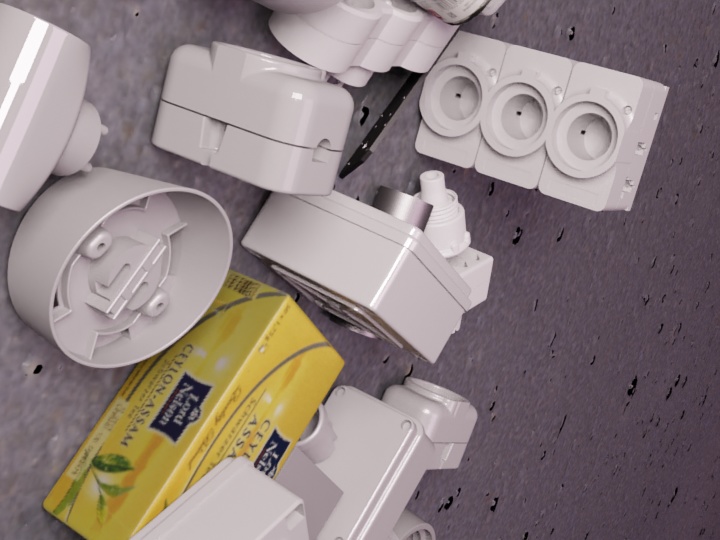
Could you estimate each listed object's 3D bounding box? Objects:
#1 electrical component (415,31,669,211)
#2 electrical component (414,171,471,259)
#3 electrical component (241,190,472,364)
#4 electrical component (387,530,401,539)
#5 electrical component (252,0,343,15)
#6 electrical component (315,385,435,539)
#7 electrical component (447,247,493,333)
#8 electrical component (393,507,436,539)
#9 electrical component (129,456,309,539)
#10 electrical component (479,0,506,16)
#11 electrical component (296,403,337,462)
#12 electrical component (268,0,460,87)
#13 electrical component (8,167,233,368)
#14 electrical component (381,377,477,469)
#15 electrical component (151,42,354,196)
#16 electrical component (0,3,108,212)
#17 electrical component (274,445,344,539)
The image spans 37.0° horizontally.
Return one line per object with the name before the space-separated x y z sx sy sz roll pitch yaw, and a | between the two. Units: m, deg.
electrical component | 0.121 -0.105 0.745 0.062 0.150 0.089 -6 114 -57
electrical component | 0.055 -0.042 0.789 0.048 0.048 0.062 -37 131 -40
electrical component | 0.000 0.000 0.667 0.056 0.109 0.109 -59 148 -8
electrical component | -0.012 0.225 0.843 0.076 0.065 0.047 -49 159 29
electrical component | -0.036 -0.174 0.514 0.064 0.099 0.099 19 93 -65
electrical component | -0.006 0.150 0.783 0.113 0.078 0.057 -58 151 -15
electrical component | 0.062 0.025 0.839 0.066 0.047 0.076 -26 132 -47
electrical component | 0.022 0.251 0.907 0.108 0.060 0.108 -35 137 -42
electrical component | -0.079 0.175 0.576 0.109 0.056 0.108 -38 140 -35
electrical component | 0.061 -0.212 0.670 0.053 0.059 0.095 -50 145 -26
electrical component | -0.038 0.110 0.746 0.040 0.040 0.046 -57 153 -16
electrical component | -0.003 -0.134 0.634 0.138 0.052 0.073 -14 147 -53
electrical component | -0.118 -0.001 0.526 0.099 0.064 0.099 -35 136 -42
electrical component | 0.053 0.125 0.882 0.095 0.054 0.059 16 96 -59
electrical component | -0.054 -0.079 0.544 0.054 0.095 0.059 -3 112 -56
electrical component | -0.141 -0.064 0.469 0.079 0.044 0.077 25 88 -59
electrical component | -0.088 0.180 0.691 0.150 0.062 0.089 -57 148 -16
